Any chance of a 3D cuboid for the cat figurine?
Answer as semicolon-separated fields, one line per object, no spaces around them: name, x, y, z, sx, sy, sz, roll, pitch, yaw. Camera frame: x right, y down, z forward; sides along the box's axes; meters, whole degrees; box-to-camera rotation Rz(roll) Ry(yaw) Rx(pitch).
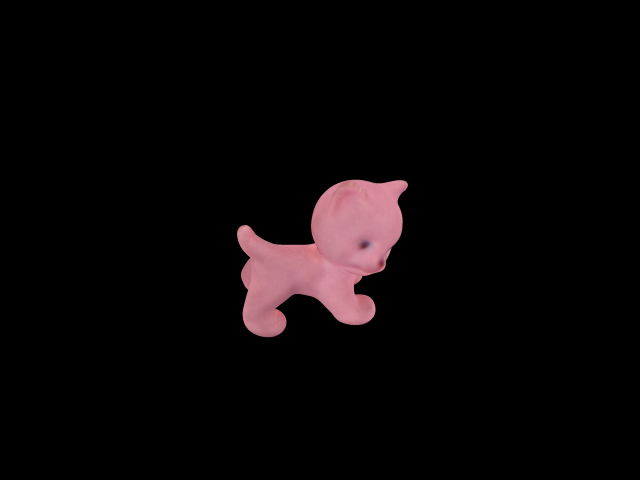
cat figurine;0.004;0.001;0.400;0.128;0.118;0.067;-8;43;-8
